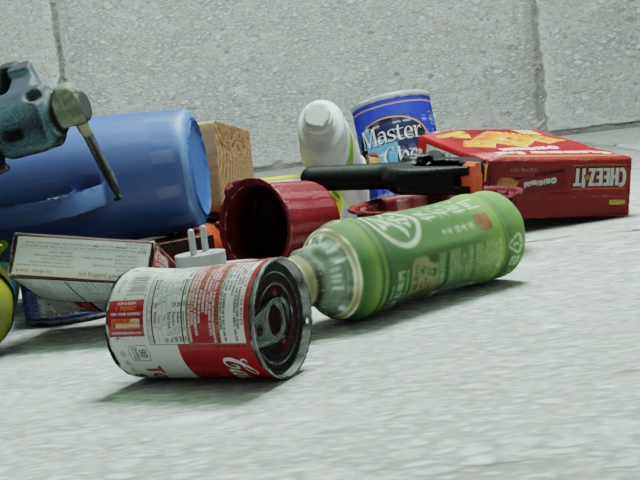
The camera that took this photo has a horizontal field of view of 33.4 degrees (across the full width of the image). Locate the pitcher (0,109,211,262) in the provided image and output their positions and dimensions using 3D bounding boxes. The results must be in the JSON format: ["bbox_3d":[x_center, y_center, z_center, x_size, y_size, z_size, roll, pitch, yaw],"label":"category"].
[{"bbox_3d":[-0.226,-0.046,0.954,0.243,0.149,0.145,-8,-31,4],"label":"pitcher"}]

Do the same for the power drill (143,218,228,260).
[{"bbox_3d":[-0.177,0.010,1.074,0.188,0.057,0.184,-7,3,7],"label":"power drill"}]

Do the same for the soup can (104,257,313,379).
[{"bbox_3d":[-0.065,0.046,0.616,0.102,0.068,0.068,-4,7,27],"label":"soup can"}]

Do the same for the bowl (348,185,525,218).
[{"bbox_3d":[0.108,-0.012,0.978,0.162,0.055,0.162,-7,7,1],"label":"bowl"}]

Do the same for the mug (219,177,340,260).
[{"bbox_3d":[-0.043,-0.021,1.014,0.117,0.093,0.081,40,29,31],"label":"mug"}]

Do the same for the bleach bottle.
[{"bbox_3d":[0.012,-0.096,1.204,0.068,0.102,0.251,-5,-19,6],"label":"bleach bottle"}]

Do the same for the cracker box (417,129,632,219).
[{"bbox_3d":[0.218,-0.077,1.180,0.164,0.072,0.214,-3,13,-14],"label":"cracker box"}]

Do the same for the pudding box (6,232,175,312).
[{"bbox_3d":[-0.164,0.027,0.806,0.113,0.039,0.090,2,-20,11],"label":"pudding box"}]

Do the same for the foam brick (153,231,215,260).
[{"bbox_3d":[-0.132,0.025,0.927,0.078,0.053,0.051,-12,8,-27],"label":"foam brick"}]

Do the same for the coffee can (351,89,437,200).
[{"bbox_3d":[0.102,-0.109,1.351,0.103,0.140,0.103,-11,-6,-1],"label":"coffee can"}]

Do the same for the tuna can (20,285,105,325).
[{"bbox_3d":[-0.208,0.046,0.902,0.086,0.034,0.086,-7,6,1],"label":"tuna can"}]

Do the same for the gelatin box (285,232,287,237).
[{"bbox_3d":[-0.007,0.001,1.094,0.089,0.030,0.073,-5,5,18],"label":"gelatin box"}]

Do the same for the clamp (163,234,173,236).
[{"bbox_3d":[-0.211,-0.002,1.260,0.172,0.039,0.120,-1,13,43],"label":"clamp"}]

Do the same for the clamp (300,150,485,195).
[{"bbox_3d":[0.100,-0.065,1.024,0.164,0.036,0.210,-12,11,-30],"label":"clamp"}]

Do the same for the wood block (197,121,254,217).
[{"bbox_3d":[-0.180,-0.062,1.110,0.206,0.090,0.090,-6,-2,19],"label":"wood block"}]

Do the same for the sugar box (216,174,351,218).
[{"bbox_3d":[-0.062,-0.029,1.169,0.176,0.048,0.093,-2,-29,19],"label":"sugar box"}]
